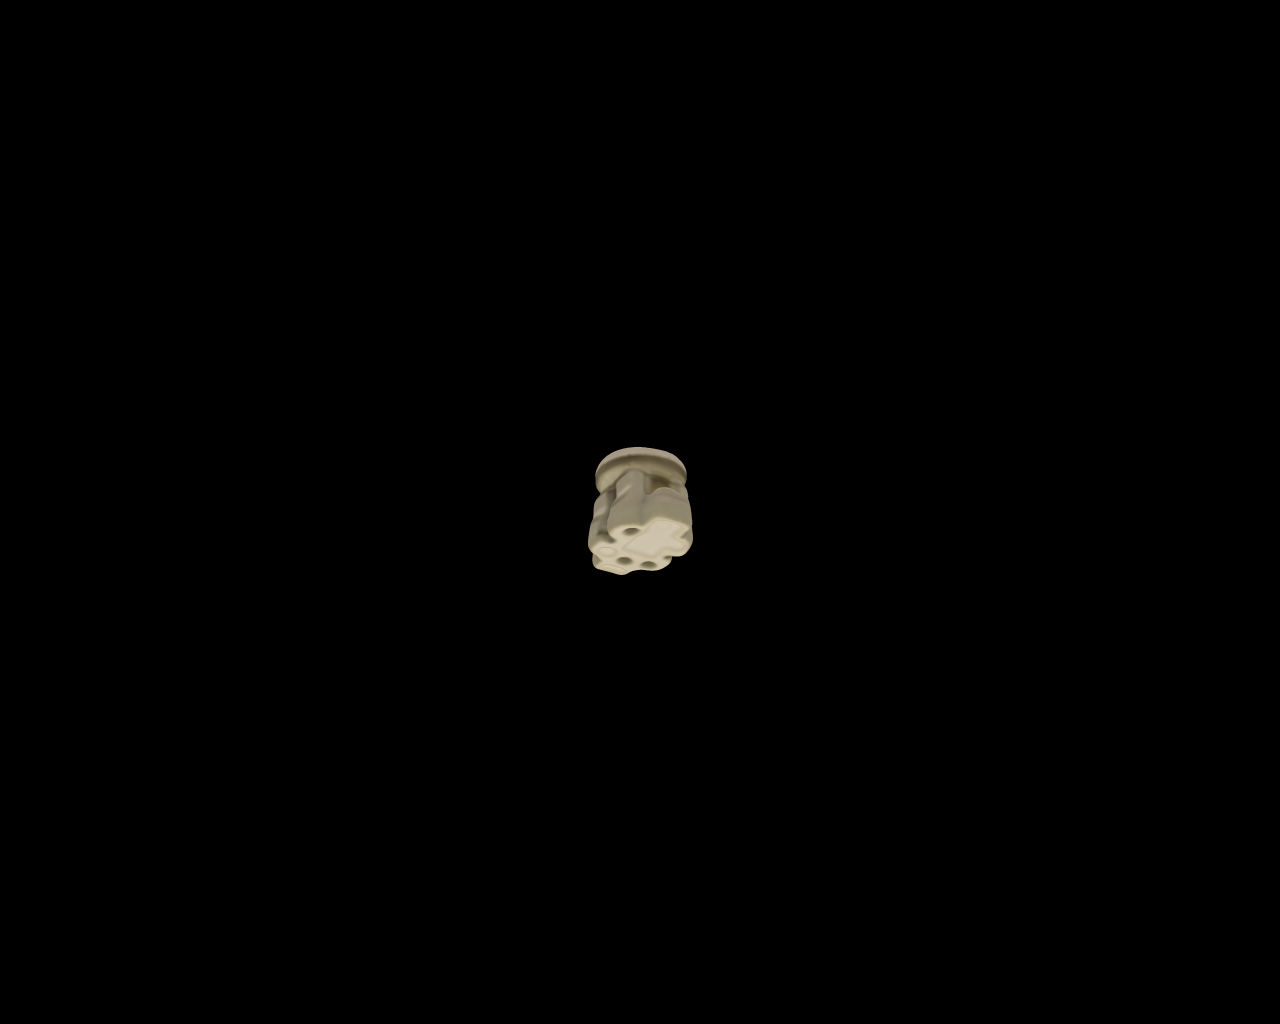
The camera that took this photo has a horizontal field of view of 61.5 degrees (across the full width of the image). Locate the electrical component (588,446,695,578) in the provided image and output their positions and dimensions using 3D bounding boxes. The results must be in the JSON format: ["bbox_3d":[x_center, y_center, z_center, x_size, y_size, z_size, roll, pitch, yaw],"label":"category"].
[{"bbox_3d":[0.001,-0.003,0.650,0.058,0.057,0.078,18,-35,-27],"label":"electrical component"}]
